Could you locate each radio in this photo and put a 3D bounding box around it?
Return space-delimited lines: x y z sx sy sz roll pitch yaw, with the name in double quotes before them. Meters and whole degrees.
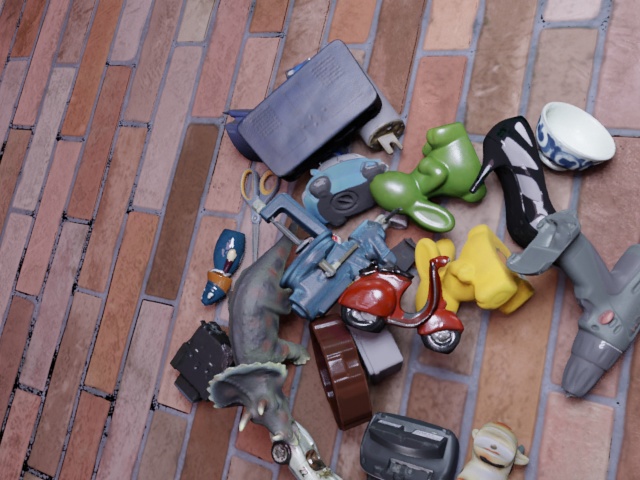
"radio" -0.014 -0.211 0.911 0.229 0.073 0.131 -38 81 12

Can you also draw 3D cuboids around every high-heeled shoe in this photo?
"high-heeled shoe" 0.337 -0.068 0.806 0.249 0.086 0.145 39 83 -1

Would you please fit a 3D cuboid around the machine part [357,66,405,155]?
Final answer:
"machine part" 0.079 -0.248 0.976 0.079 0.079 0.243 -36 65 13

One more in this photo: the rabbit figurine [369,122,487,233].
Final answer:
"rabbit figurine" 0.170 -0.087 0.877 0.170 0.121 0.159 -23 90 2

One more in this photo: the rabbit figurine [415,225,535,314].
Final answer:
"rabbit figurine" 0.209 0.065 0.827 0.173 0.122 0.162 -45 65 30

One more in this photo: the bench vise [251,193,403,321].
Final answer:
"bench vise" -0.002 0.001 0.862 0.241 0.128 0.223 41 81 11

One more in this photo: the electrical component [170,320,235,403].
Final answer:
"electrical component" -0.212 0.235 1.009 0.115 0.058 0.134 35 93 29

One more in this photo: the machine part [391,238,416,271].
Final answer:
"machine part" 0.115 0.050 0.913 0.139 0.039 0.084 -41 60 13

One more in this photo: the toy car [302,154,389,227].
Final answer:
"toy car" 0.043 -0.102 0.948 0.162 0.109 0.103 -25 49 9

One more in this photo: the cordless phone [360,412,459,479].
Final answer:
"cordless phone" 0.128 0.369 0.821 0.147 0.088 0.184 8 93 25

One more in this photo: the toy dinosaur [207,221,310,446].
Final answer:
"toy dinosaur" -0.098 0.130 0.906 0.131 0.192 0.404 -6 77 21

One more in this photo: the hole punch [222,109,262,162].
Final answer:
"hole punch" -0.113 -0.201 1.036 0.142 0.115 0.092 11 91 26

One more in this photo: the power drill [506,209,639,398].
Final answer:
"power drill" 0.353 0.076 0.726 0.207 0.086 0.232 40 88 -10

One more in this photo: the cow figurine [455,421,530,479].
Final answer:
"cow figurine" 0.231 0.348 0.756 0.086 0.127 0.194 20 101 27

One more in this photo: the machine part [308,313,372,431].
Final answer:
"machine part" 0.031 0.203 0.840 0.056 0.179 0.179 -15 70 -7

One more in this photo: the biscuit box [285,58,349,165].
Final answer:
"biscuit box" -0.007 -0.240 1.021 0.059 0.062 0.202 -23 69 20

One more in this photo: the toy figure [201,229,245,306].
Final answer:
"toy figure" -0.187 0.055 1.036 0.058 0.064 0.154 17 86 2

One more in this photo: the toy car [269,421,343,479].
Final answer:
"toy car" -0.009 0.379 0.871 0.056 0.073 0.202 -49 64 8

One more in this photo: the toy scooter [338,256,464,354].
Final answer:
"toy scooter" 0.123 0.077 0.777 0.184 0.075 0.135 14 89 9

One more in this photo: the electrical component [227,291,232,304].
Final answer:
"electrical component" -0.147 0.114 1.026 0.063 0.021 0.094 -14 73 22
